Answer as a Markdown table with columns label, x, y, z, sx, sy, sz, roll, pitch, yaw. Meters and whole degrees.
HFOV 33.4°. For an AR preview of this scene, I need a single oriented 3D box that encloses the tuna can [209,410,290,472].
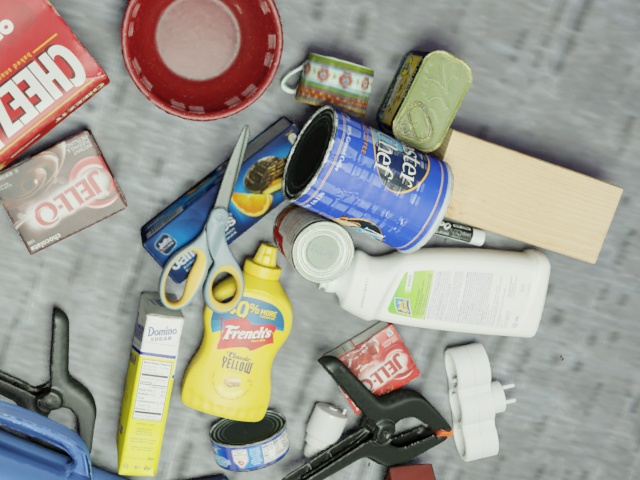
| label | x | y | z | sx | sy | sz | roll | pitch | yaw |
| --- | --- | --- | --- | --- | --- | --- | --- | --- | --- |
| tuna can | -0.077 | 0.219 | 1.169 | 0.086 | 0.086 | 0.034 | -12 | 106 | -9 |

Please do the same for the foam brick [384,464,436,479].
| label | x | y | z | sx | sy | sz | roll | pitch | yaw |
| --- | --- | --- | --- | --- | --- | --- | --- | --- | --- |
| foam brick | 0.102 | 0.297 | 1.224 | 0.053 | 0.051 | 0.078 | -4 | 145 | -11 |

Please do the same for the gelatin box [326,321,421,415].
| label | x | y | z | sx | sy | sz | roll | pitch | yaw |
| --- | --- | --- | --- | --- | --- | --- | --- | --- | --- |
| gelatin box | 0.059 | 0.143 | 1.209 | 0.089 | 0.030 | 0.073 | -31 | 108 | -3 |

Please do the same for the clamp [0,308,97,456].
| label | x | y | z | sx | sy | sz | roll | pitch | yaw |
| --- | --- | --- | --- | --- | --- | --- | --- | --- | --- |
| clamp | -0.284 | 0.157 | 1.136 | 0.120 | 0.039 | 0.171 | -34 | 114 | 2 |

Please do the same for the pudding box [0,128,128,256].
| label | x | y | z | sx | sy | sz | roll | pitch | yaw |
| --- | --- | --- | --- | --- | --- | --- | --- | --- | --- |
| pudding box | -0.266 | -0.050 | 1.090 | 0.113 | 0.039 | 0.090 | -27 | 106 | -4 |

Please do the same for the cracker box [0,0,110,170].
| label | x | y | z | sx | sy | sz | roll | pitch | yaw |
| --- | --- | --- | --- | --- | --- | --- | --- | --- | --- |
| cracker box | -0.331 | -0.187 | 1.013 | 0.164 | 0.072 | 0.213 | -40 | 99 | -4 |

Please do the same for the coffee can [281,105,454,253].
| label | x | y | z | sx | sy | sz | roll | pitch | yaw |
| --- | --- | --- | --- | --- | --- | --- | --- | --- | --- |
| coffee can | 0.047 | -0.059 | 1.063 | 0.140 | 0.103 | 0.103 | 24 | 97 | -21 |

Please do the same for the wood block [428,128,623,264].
| label | x | y | z | sx | sy | sz | roll | pitch | yaw |
| --- | --- | --- | --- | --- | --- | --- | --- | --- | --- |
| wood block | 0.209 | -0.052 | 1.165 | 0.206 | 0.090 | 0.091 | 17 | 98 | -15 |

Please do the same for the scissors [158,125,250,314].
| label | x | y | z | sx | sy | sz | roll | pitch | yaw |
| --- | --- | --- | --- | --- | --- | --- | --- | --- | --- |
| scissors | -0.091 | -0.009 | 1.087 | 0.096 | 0.016 | 0.202 | 31 | 95 | -20 |

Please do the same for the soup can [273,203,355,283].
| label | x | y | z | sx | sy | sz | roll | pitch | yaw |
| --- | --- | --- | --- | --- | --- | --- | --- | --- | --- |
| soup can | -0.007 | 0.001 | 1.125 | 0.068 | 0.102 | 0.068 | -3 | 104 | -13 |

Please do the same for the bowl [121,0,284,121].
| label | x | y | z | sx | sy | sz | roll | pitch | yaw |
| --- | --- | --- | --- | --- | --- | --- | --- | --- | --- |
| bowl | -0.121 | -0.203 | 1.078 | 0.162 | 0.055 | 0.162 | -3 | 103 | -11 |

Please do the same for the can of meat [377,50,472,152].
| label | x | y | z | sx | sy | sz | roll | pitch | yaw |
| --- | --- | --- | --- | --- | --- | --- | --- | --- | --- |
| can of meat | 0.106 | -0.149 | 1.123 | 0.057 | 0.084 | 0.102 | 24 | 97 | -16 |

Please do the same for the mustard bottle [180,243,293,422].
| label | x | y | z | sx | sy | sz | roll | pitch | yaw |
| --- | --- | --- | --- | --- | --- | --- | --- | --- | --- |
| mustard bottle | -0.082 | 0.096 | 1.154 | 0.096 | 0.058 | 0.192 | 16 | 99 | -10 |

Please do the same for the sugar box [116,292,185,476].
| label | x | y | z | sx | sy | sz | roll | pitch | yaw |
| --- | --- | --- | --- | --- | --- | --- | --- | --- | --- |
| sugar box | -0.182 | 0.150 | 1.128 | 0.048 | 0.093 | 0.176 | 6 | 101 | -14 |

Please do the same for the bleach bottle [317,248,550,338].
| label | x | y | z | sx | sy | sz | roll | pitch | yaw |
| --- | --- | --- | --- | --- | --- | --- | --- | --- | --- |
| bleach bottle | 0.122 | 0.047 | 1.185 | 0.250 | 0.068 | 0.102 | 7 | 100 | -11 |

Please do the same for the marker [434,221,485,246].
| label | x | y | z | sx | sy | sz | roll | pitch | yaw |
| --- | --- | --- | --- | --- | --- | --- | --- | --- | --- |
| marker | 0.127 | -0.015 | 1.193 | 0.121 | 0.020 | 0.020 | 13 | 100 | -14 |

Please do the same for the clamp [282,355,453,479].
| label | x | y | z | sx | sy | sz | roll | pitch | yaw |
| --- | --- | --- | --- | --- | --- | --- | --- | --- | --- |
| clamp | 0.062 | 0.200 | 1.189 | 0.209 | 0.036 | 0.165 | 0 | 112 | -30 |

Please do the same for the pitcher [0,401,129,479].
| label | x | y | z | sx | sy | sz | roll | pitch | yaw |
| --- | --- | --- | --- | --- | --- | --- | --- | --- | --- |
| pitcher | -0.299 | 0.263 | 1.096 | 0.242 | 0.149 | 0.145 | 26 | 65 | -28 |
